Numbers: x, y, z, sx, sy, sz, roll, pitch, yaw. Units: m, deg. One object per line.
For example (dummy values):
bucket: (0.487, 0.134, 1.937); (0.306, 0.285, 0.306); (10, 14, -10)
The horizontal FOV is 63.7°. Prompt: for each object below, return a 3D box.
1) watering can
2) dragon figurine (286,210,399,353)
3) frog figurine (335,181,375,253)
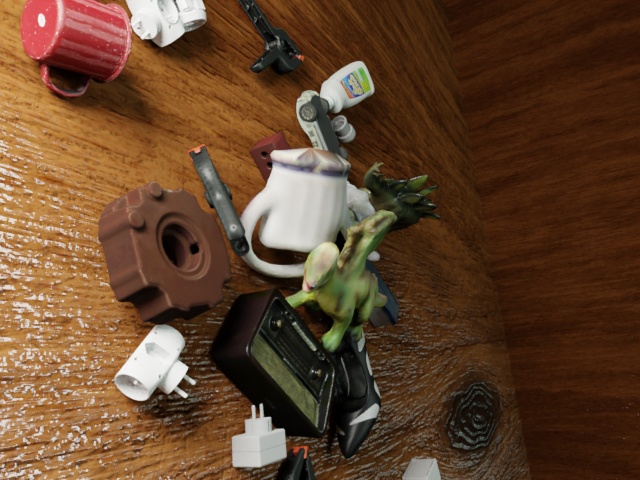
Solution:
watering can: (0.003, -0.046, 0.904); (0.348, 0.105, 0.222); (-1, 106, -45)
dragon figurine: (0.074, 0.057, 0.904); (0.123, 0.239, 0.412); (41, 24, 22)
frog figurine: (0.064, -0.050, 1.089); (0.163, 0.123, 0.134); (-75, 175, -56)
